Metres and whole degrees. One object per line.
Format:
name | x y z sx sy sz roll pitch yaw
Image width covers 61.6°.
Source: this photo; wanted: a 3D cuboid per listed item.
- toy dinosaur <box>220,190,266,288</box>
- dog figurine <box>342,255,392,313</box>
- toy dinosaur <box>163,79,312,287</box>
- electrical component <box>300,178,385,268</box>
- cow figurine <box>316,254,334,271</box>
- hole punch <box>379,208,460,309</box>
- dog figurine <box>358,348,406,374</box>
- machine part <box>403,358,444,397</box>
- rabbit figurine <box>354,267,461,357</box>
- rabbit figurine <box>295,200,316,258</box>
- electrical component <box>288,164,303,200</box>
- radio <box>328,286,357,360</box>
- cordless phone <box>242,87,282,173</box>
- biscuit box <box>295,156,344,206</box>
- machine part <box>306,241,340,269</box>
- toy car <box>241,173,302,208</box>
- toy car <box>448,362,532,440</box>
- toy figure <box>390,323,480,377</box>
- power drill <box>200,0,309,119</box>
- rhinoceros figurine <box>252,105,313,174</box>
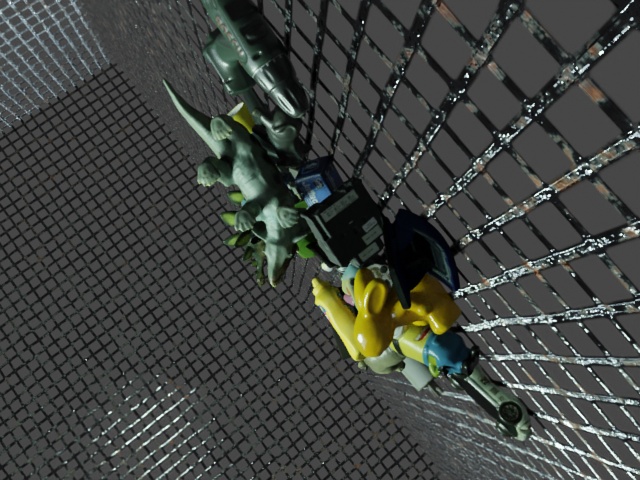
toy dinosaur | -0.154 -0.072 1.398 0.105 0.198 0.470 30 125 37
dog figurine | 0.101 0.104 1.141 0.191 0.108 0.219 54 172 -14
toy dinosaur | -0.127 -0.116 0.979 0.404 0.131 0.192 61 -172 -6
electrical component | 0.049 -0.021 0.906 0.134 0.115 0.058 58 171 -18
cow figurine | -0.009 -0.008 1.334 0.167 0.068 0.098 46 163 13
hole punch | 0.142 0.021 0.778 0.142 0.092 0.116 59 -163 -45
dog figurine | 0.161 0.228 1.133 0.121 0.172 0.190 41 176 3
machine part | 0.214 0.280 1.317 0.243 0.079 0.079 48 169 21
rabbit figurine | 0.124 0.119 0.898 0.162 0.173 0.122 52 175 -22
rabbit figurine | -0.002 -0.004 1.201 0.170 0.121 0.159 42 172 -39
electrical component | -0.037 -0.121 1.137 0.078 0.045 0.102 57 169 -32
radio | 0.078 0.195 1.355 0.229 0.073 0.131 -54 -55 -78
cordless phone | -0.125 -0.229 1.121 0.184 0.089 0.146 64 170 -1
biscuit box | 0.029 -0.053 0.981 0.059 0.063 0.202 -12 126 30
machine part | 0.037 0.019 1.084 0.084 0.139 0.039 36 119 22
toy car | -0.097 -0.100 1.256 0.109 0.161 0.103 54 -161 14
toy car | 0.305 0.280 0.983 0.202 0.056 0.073 43 160 37
toy figure | 0.199 0.194 0.981 0.180 0.082 0.089 22 122 35
power drill | -0.113 -0.280 0.840 0.231 0.086 0.207 57 173 -16
rhinoceros figurine | -0.061 -0.188 0.966 0.112 0.073 0.190 44 168 9
